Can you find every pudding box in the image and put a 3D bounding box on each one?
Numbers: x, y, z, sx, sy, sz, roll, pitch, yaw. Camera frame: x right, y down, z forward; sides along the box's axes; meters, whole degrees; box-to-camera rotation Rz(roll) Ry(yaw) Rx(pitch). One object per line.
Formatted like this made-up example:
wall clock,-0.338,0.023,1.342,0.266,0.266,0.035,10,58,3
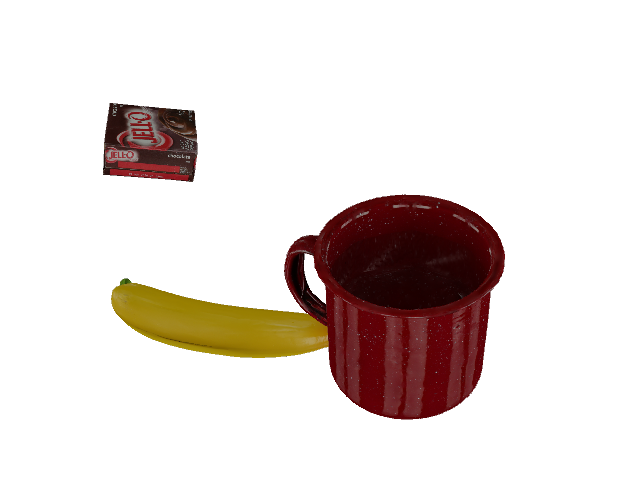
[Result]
pudding box,-0.172,-0.100,1.076,0.090,0.039,0.113,5,25,-11

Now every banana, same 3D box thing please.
banana,-0.084,0.058,0.805,0.198,0.037,0.069,12,31,20

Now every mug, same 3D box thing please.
mug,0.033,0.033,0.548,0.117,0.081,0.093,16,43,22
